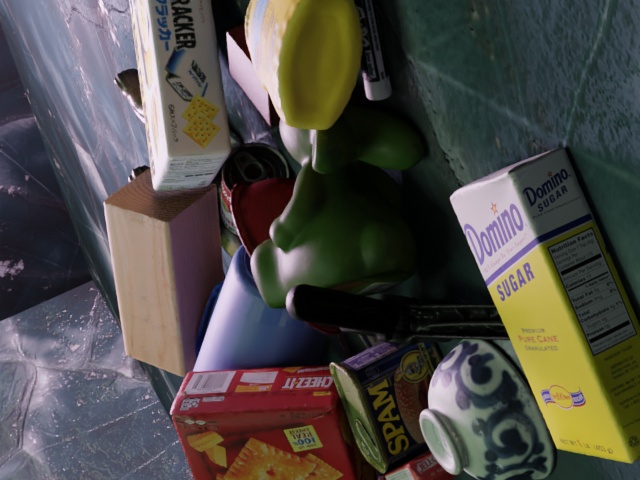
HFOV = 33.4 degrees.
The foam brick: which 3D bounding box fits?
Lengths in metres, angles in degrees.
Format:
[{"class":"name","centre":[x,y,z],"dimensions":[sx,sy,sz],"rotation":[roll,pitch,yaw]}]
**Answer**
[{"class":"foam brick","centre":[-0.039,-0.146,0.906],"dimensions":[0.078,0.051,0.053],"rotation":[54,159,32]}]

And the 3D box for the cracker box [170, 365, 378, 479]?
[{"class":"cracker box","centre":[-0.034,0.225,1.025],"dimensions":[0.072,0.164,0.213],"rotation":[-67,-33,-56]}]

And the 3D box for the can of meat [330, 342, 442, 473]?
[{"class":"can of meat","centre":[0.067,0.137,0.925],"dimensions":[0.058,0.083,0.102],"rotation":[22,134,67]}]

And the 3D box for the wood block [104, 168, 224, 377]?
[{"class":"wood block","centre":[-0.168,0.036,1.188],"dimensions":[0.090,0.090,0.206],"rotation":[17,127,25]}]

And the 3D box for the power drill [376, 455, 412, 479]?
[{"class":"power drill","centre":[0.087,0.301,1.147],"dimensions":[0.188,0.057,0.184],"rotation":[86,161,-53]}]

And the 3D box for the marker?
[{"class":"marker","centre":[0.031,-0.153,0.736],"dimensions":[0.020,0.020,0.121],"rotation":[44,154,51]}]

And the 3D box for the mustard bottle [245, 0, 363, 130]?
[{"class":"mustard bottle","centre":[-0.020,-0.151,0.785],"dimensions":[0.192,0.058,0.096],"rotation":[-120,35,-65]}]

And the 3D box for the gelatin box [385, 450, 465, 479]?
[{"class":"gelatin box","centre":[0.101,0.194,0.921],"dimensions":[0.030,0.073,0.089],"rotation":[62,163,12]}]

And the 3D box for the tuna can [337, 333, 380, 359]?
[{"class":"tuna can","centre":[0.049,0.104,1.023],"dimensions":[0.086,0.033,0.086],"rotation":[56,161,29]}]

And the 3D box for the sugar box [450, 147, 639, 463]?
[{"class":"sugar box","centre":[0.141,0.039,0.629],"dimensions":[0.176,0.048,0.093],"rotation":[64,164,-1]}]

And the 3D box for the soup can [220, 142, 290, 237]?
[{"class":"soup can","centre":[-0.070,-0.049,1.112],"dimensions":[0.068,0.068,0.102],"rotation":[60,164,16]}]

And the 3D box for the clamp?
[{"class":"clamp","centre":[0.070,0.061,0.804],"dimensions":[0.210,0.164,0.036],"rotation":[47,-131,-79]}]

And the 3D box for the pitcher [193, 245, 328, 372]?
[{"class":"pitcher","centre":[-0.065,0.109,1.088],"dimensions":[0.149,0.144,0.243],"rotation":[22,127,4]}]

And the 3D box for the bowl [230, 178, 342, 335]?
[{"class":"bowl","centre":[-0.006,0.001,0.936],"dimensions":[0.162,0.055,0.162],"rotation":[47,-160,-23]}]
